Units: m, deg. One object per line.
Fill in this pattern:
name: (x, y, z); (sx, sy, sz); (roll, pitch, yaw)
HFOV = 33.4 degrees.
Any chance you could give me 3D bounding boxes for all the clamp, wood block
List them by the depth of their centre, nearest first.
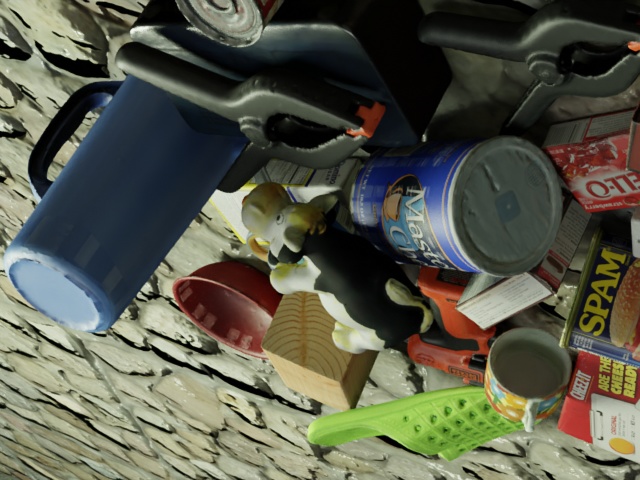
clamp: (0.148, -0.129, 0.717); (0.120, 0.039, 0.172); (34, 151, -24)
clamp: (-0.040, -0.084, 0.811); (0.210, 0.036, 0.164); (9, 149, 32)
wood block: (0.006, 0.115, 1.147); (0.090, 0.091, 0.206); (22, 166, 12)

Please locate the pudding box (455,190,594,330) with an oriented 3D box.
pudding box: (0.168, 0.018, 0.884); (0.039, 0.090, 0.114); (34, 152, -6)

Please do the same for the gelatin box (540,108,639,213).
gelatin box: (0.217, -0.057, 0.778); (0.089, 0.030, 0.073); (-6, 136, 49)

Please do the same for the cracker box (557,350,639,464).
cracker box: (0.331, 0.138, 0.931); (0.214, 0.072, 0.164); (21, 140, 18)

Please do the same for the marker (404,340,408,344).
marker: (0.066, 0.085, 1.168); (0.121, 0.020, 0.020); (31, 152, -1)

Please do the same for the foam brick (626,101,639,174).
foam brick: (0.231, -0.081, 0.676); (0.051, 0.078, 0.053); (17, 152, 21)

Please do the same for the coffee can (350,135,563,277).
coffee can: (0.102, -0.027, 0.828); (0.102, 0.102, 0.141); (43, 162, -24)

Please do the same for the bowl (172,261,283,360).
bowl: (-0.092, 0.074, 1.259); (0.162, 0.055, 0.162); (23, 152, 13)

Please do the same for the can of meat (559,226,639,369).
can of meat: (0.247, 0.050, 0.851); (0.084, 0.102, 0.057); (17, 177, 17)

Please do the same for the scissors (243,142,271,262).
scissors: (-0.055, -0.026, 1.000); (0.096, 0.016, 0.201); (4, 145, 36)

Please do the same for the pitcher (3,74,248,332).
pitcher: (-0.179, -0.044, 0.945); (0.149, 0.242, 0.145); (-14, 127, 46)

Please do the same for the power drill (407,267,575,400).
power drill: (0.169, 0.086, 1.031); (0.185, 0.057, 0.187); (12, 147, 18)

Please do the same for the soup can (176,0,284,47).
soup can: (-0.046, -0.191, 0.727); (0.068, 0.102, 0.068); (23, 152, 13)

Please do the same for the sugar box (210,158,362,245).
sugar box: (-0.021, -0.035, 1.025); (0.177, 0.048, 0.093); (2, 142, 36)

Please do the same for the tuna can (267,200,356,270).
tuna can: (-0.006, 0.001, 0.934); (0.033, 0.086, 0.086); (42, 150, -21)
